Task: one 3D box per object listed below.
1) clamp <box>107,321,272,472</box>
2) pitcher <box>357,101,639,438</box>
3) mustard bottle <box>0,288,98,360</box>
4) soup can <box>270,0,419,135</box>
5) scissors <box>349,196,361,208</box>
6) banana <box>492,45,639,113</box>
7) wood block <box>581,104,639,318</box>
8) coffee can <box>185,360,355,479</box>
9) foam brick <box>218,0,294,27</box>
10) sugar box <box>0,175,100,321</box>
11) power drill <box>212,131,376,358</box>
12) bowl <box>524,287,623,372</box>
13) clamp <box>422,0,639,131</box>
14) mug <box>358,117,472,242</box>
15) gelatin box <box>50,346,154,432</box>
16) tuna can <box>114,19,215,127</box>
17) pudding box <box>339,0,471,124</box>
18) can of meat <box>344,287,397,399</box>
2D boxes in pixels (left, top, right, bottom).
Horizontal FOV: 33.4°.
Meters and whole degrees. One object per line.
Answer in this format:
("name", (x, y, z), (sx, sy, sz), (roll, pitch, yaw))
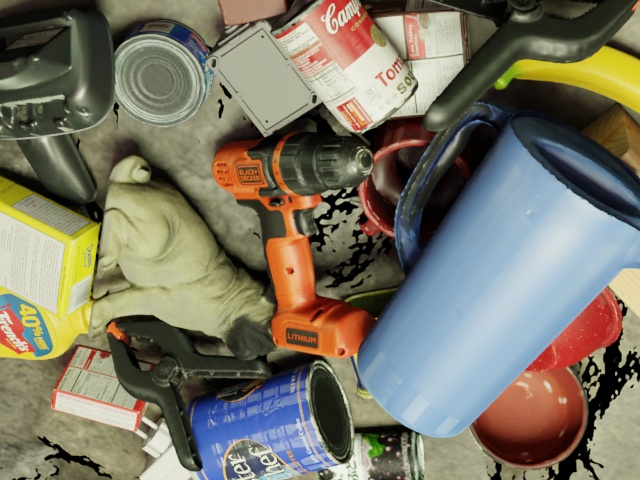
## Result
("clamp", (-0.142, 0.138, 1.010), (0.172, 0.120, 0.039), (22, 158, 26))
("pitcher", (0.124, 0.025, 0.802), (0.144, 0.149, 0.243), (24, 120, -19))
("mustard bottle", (-0.293, 0.074, 1.034), (0.192, 0.058, 0.096), (-4, 122, 11))
("soup can", (0.019, -0.139, 0.808), (0.069, 0.068, 0.102), (-32, 108, 24))
("scissors", (0.135, -0.019, 0.935), (0.201, 0.016, 0.096), (30, 119, -9))
("banana", (0.222, -0.121, 0.833), (0.197, 0.069, 0.037), (12, 158, -13))
("wood block", (0.279, 0.001, 0.881), (0.206, 0.090, 0.091), (43, 119, -16))
("coffee can", (-0.051, 0.184, 1.034), (0.140, 0.102, 0.103), (-19, 116, 19))
("foam brick", (-0.050, -0.204, 0.818), (0.051, 0.078, 0.053), (-9, 118, 13))
("sugar box", (-0.287, -0.006, 0.966), (0.176, 0.048, 0.093), (27, 123, 17))
("power drill", (-0.006, 0.001, 0.883), (0.185, 0.057, 0.187), (4, 112, 52))
("bowl", (0.170, 0.063, 0.909), (0.162, 0.055, 0.162), (27, 152, 16))
("clamp", (0.138, -0.173, 0.794), (0.209, 0.165, 0.036), (-19, 153, -14))
("mug", (0.074, -0.050, 0.887), (0.093, 0.081, 0.117), (35, 119, -12))
("gelatin box", (-0.212, 0.146, 1.056), (0.089, 0.073, 0.030), (14, 123, 0))
("tuna can", (-0.133, -0.139, 0.896), (0.086, 0.033, 0.086), (4, 121, 7))
("pudding box", (0.065, -0.144, 0.859), (0.113, 0.039, 0.090), (-2, 119, 13))
("can of meat", (0.073, 0.092, 0.988), (0.102, 0.057, 0.084), (-11, 116, 15))
